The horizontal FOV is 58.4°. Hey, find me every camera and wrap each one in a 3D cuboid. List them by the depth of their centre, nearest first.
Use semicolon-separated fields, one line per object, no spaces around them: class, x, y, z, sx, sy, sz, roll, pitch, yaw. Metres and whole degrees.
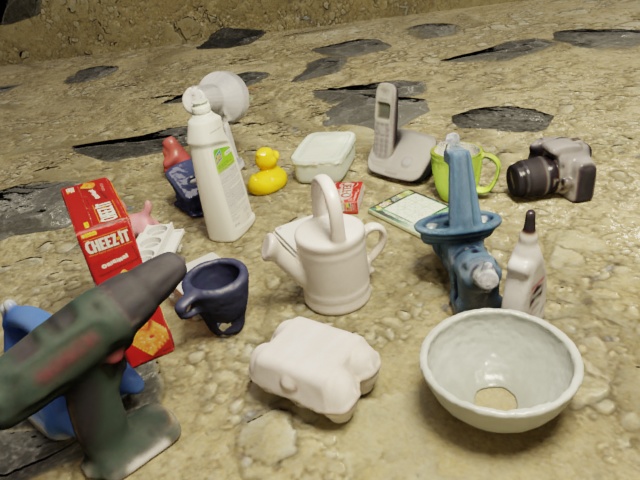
camera;0.404;-0.134;1.032;0.137;0.101;0.143;-10;31;-4

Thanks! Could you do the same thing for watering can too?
watering can;0.008;0.004;0.802;0.173;0.194;0.100;-27;35;-29

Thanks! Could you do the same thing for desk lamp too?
desk lamp;-0.232;-0.254;1.273;0.117;0.214;0.203;1;32;15

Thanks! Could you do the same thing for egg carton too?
egg carton;-0.008;0.152;0.680;0.149;0.069;0.107;13;36;31

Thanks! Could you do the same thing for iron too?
iron;-0.342;0.136;0.713;0.257;0.142;0.119;16;38;34

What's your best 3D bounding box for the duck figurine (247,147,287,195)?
duck figurine;-0.114;-0.149;1.195;0.077;0.086;0.105;11;35;29

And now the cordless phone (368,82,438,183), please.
cordless phone;0.163;-0.214;1.142;0.147;0.185;0.094;20;41;39

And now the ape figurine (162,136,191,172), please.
ape figurine;-0.335;-0.194;1.317;0.076;0.092;0.078;10;35;27

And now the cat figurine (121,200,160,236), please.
cat figurine;-0.361;-0.044;1.045;0.127;0.118;0.067;-4;31;6

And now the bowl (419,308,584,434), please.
bowl;0.194;0.152;0.626;0.167;0.075;0.167;-6;31;4

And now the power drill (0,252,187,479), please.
power drill;-0.221;0.143;0.607;0.230;0.209;0.075;-31;37;-33

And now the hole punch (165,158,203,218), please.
hole punch;-0.241;-0.110;1.154;0.109;0.091;0.100;-27;36;-29

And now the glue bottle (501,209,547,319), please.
glue bottle;0.252;0.040;0.703;0.037;0.173;0.078;17;39;36

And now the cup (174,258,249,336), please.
cup;-0.144;0.092;0.787;0.091;0.095;0.118;14;37;33

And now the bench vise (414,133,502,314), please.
bench vise;0.206;-0.023;0.775;0.122;0.220;0.206;-17;32;-15
